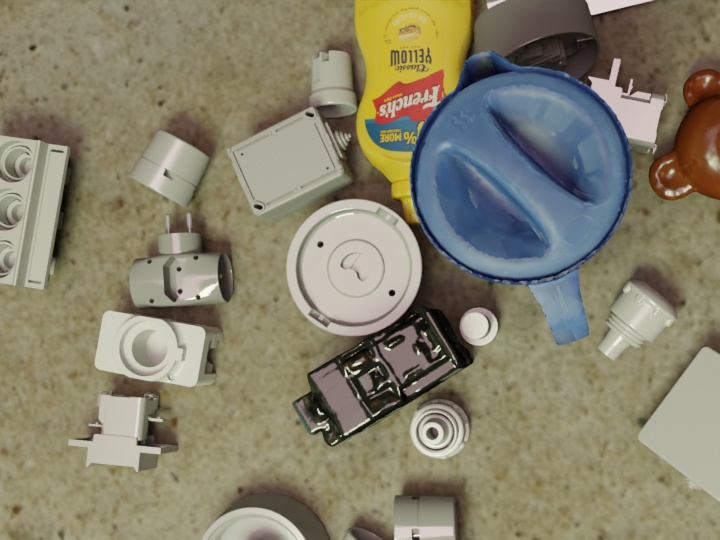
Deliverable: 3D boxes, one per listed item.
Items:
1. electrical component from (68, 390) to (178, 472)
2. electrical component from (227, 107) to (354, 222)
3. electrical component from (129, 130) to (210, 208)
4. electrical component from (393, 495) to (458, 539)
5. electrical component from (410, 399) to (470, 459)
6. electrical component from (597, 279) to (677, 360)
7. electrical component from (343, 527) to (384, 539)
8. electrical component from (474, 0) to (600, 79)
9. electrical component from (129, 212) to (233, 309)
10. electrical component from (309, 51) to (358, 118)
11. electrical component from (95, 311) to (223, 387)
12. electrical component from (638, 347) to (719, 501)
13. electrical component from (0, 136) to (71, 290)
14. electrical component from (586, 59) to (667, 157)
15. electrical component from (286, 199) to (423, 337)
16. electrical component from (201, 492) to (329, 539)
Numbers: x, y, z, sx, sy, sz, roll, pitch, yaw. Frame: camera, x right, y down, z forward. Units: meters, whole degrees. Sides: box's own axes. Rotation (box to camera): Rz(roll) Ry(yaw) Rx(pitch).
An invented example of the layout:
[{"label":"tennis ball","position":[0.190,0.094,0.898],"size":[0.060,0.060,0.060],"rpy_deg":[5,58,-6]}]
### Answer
[{"label":"electrical component","position":[-0.197,0.134,0.903],"size":[0.081,0.042,0.063],"rpy_deg":[3,83,10]},{"label":"electrical component","position":[-0.049,-0.087,0.881],"size":[0.096,0.061,0.061],"rpy_deg":[-25,82,8]},{"label":"electrical component","position":[-0.159,-0.086,0.905],"size":[0.055,0.055,0.047],"rpy_deg":[28,88,11]},{"label":"electrical component","position":[0.052,0.204,0.847],"size":[0.047,0.055,0.055],"rpy_deg":[-3,86,6]},{"label":"electrical component","position":[0.060,0.126,0.846],"size":[0.048,0.062,0.048],"rpy_deg":[-1,85,10]},{"label":"electrical component","position":[0.211,0.042,0.834],"size":[0.048,0.048,0.062],"rpy_deg":[41,101,10]},{"label":"electrical component","position":[-0.002,0.236,0.862],"size":[0.040,0.040,0.046],"rpy_deg":[28,96,11]},{"label":"electrical component","position":[0.136,-0.172,0.836],"size":[0.099,0.099,0.064],"rpy_deg":[-9,78,10]},{"label":"electrical component","position":[-0.150,-0.009,0.903],"size":[0.077,0.043,0.079],"rpy_deg":[-5,85,10]},{"label":"electrical component","position":[-0.023,-0.154,0.892],"size":[0.040,0.040,0.046],"rpy_deg":[-5,80,10]},{"label":"electrical component","position":[-0.168,0.065,0.895],"size":[0.089,0.056,0.050],"rpy_deg":[9,88,11]},{"label":"electrical component","position":[0.271,0.119,0.796],"size":[0.099,0.048,0.100],"rpy_deg":[-54,39,3]},{"label":"electrical component","position":[-0.290,-0.048,0.921],"size":[0.079,0.063,0.121],"rpy_deg":[9,88,11]},{"label":"electrical component","position":[0.205,-0.120,0.847],"size":[0.064,0.042,0.081],"rpy_deg":[13,89,7]},{"label":"electrical component","position":[0.000,0.000,0.866],"size":[0.108,0.060,0.108],"rpy_deg":[-1,86,10]},{"label":"electrical component","position":[-0.081,0.237,0.865],"size":[0.108,0.060,0.108],"rpy_deg":[-1,86,10]}]
